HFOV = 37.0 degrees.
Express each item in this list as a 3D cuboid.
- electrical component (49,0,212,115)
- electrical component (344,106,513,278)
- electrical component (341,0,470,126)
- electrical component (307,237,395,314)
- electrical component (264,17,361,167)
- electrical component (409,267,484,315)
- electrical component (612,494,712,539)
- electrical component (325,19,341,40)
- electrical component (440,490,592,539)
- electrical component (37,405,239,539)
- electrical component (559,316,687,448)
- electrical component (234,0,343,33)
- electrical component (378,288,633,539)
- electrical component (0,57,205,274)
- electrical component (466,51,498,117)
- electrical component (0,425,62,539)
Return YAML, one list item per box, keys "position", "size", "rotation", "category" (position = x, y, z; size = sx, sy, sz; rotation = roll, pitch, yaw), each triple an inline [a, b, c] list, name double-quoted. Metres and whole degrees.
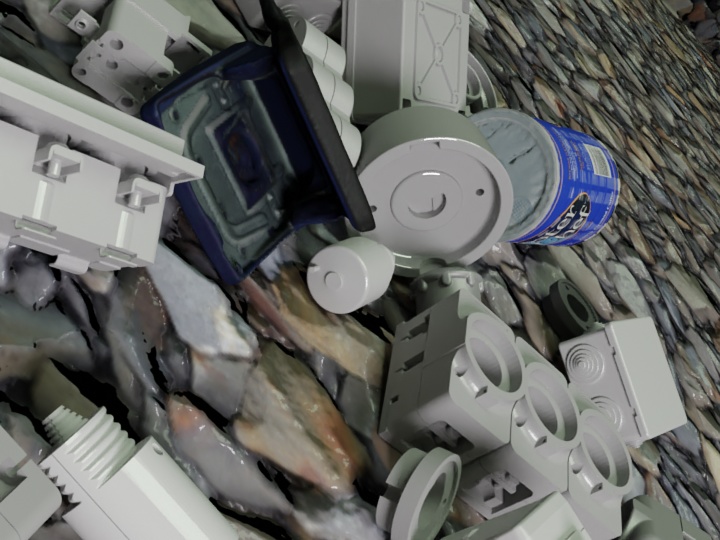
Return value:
- position: [-0.127, -0.123, 0.589]
  size: [0.081, 0.042, 0.063]
  rotation: [35, 35, -30]
  category: "electrical component"
- position: [0.040, -0.055, 0.701]
  size: [0.108, 0.108, 0.060]
  rotation: [35, 26, -30]
  category: "electrical component"
- position: [0.036, -0.163, 0.818]
  size: [0.109, 0.056, 0.108]
  rotation: [-4, 97, -58]
  category: "electrical component"
- position: [0.000, 0.000, 0.640]
  size: [0.040, 0.040, 0.078]
  rotation: [56, 27, 6]
  category: "electrical component"
- position: [-0.047, -0.115, 0.690]
  size: [0.074, 0.052, 0.138]
  rotation: [31, 34, -35]
  category: "electrical component"
- position: [0.058, 0.032, 0.692]
  size: [0.048, 0.048, 0.062]
  rotation: [17, 60, -48]
  category: "electrical component"
- position: [0.180, 0.181, 0.665]
  size: [0.059, 0.053, 0.095]
  rotation: [33, 13, 7]
  category: "electrical component"
- position: [0.004, -0.237, 0.866]
  size: [0.061, 0.096, 0.061]
  rotation: [-3, 60, -58]
  category: "electrical component"
- position: [0.073, 0.147, 0.517]
  size: [0.061, 0.096, 0.062]
  rotation: [58, 27, 11]
  category: "electrical component"
- position: [-0.088, 0.084, 0.401]
  size: [0.081, 0.043, 0.043]
  rotation: [50, 27, -5]
  category: "electrical component"
- position: [0.200, 0.086, 0.821]
  size: [0.100, 0.048, 0.099]
  rotation: [-2, 72, -56]
  category: "electrical component"
- position: [-0.061, -0.220, 0.797]
  size: [0.100, 0.048, 0.099]
  rotation: [-4, 60, -58]
  category: "electrical component"
- position: [0.090, 0.092, 0.636]
  size: [0.150, 0.062, 0.089]
  rotation: [40, 36, -23]
  category: "electrical component"
- position: [-0.138, -0.042, 0.443]
  size: [0.121, 0.079, 0.063]
  rotation: [22, 70, -45]
  category: "electrical component"
- position: [0.069, -0.149, 0.925]
  size: [0.099, 0.064, 0.099]
  rotation: [24, 50, -33]
  category: "electrical component"
- position: [-0.147, 0.063, 0.326]
  size: [0.089, 0.050, 0.055]
  rotation: [50, 27, -6]
  category: "electrical component"
